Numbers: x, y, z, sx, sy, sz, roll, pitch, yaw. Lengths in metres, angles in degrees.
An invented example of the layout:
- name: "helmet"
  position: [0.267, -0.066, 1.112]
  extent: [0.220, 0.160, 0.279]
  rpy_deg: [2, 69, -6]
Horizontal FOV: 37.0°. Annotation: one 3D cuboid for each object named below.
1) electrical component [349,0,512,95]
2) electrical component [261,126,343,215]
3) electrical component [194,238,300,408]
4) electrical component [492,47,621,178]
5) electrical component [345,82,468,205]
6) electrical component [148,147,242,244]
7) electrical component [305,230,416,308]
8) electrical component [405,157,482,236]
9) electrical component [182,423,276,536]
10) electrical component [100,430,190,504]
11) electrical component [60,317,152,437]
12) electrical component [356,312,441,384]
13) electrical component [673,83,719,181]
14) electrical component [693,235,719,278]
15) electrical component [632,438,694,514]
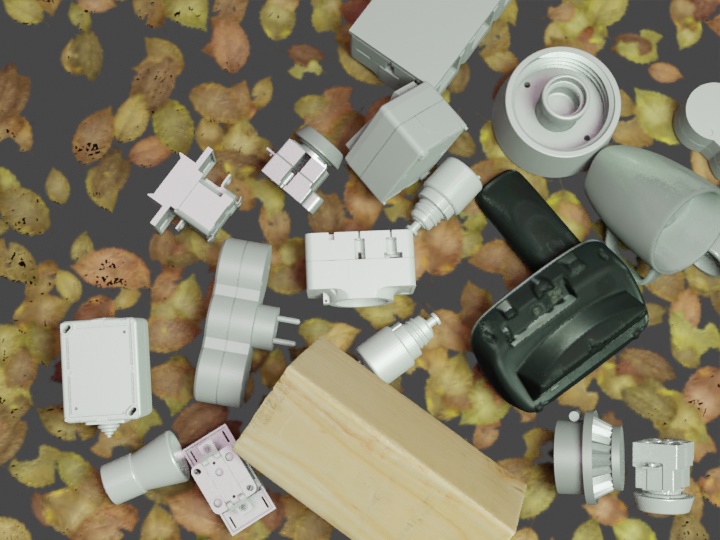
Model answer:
- name: "electrical component"
  position: [0.069, -0.229, 0.938]
  extent: [0.089, 0.061, 0.150]
  rpy_deg: [36, 81, 5]
- name: "electrical component"
  position: [-0.048, -0.090, 0.920]
  extent: [0.066, 0.048, 0.055]
  rpy_deg: [40, 89, 6]
- name: "electrical component"
  position: [-0.088, 0.046, 0.891]
  extent: [0.074, 0.052, 0.138]
  rpy_deg: [10, 80, 1]
- name: "electrical component"
  position: [0.171, -0.139, 0.924]
  extent: [0.108, 0.060, 0.108]
  rpy_deg: [0, 80, -1]
- name: "electrical component"
  position: [0.033, -0.105, 0.903]
  extent: [0.062, 0.096, 0.061]
  rpy_deg: [-34, 81, -36]
- name: "electrical component"
  position: [-0.139, -0.059, 0.914]
  extent: [0.064, 0.042, 0.081]
  rpy_deg: [36, 82, 3]
- name: "electrical component"
  position: [0.000, 0.000, 0.901]
  extent: [0.089, 0.050, 0.055]
  rpy_deg: [-2, 80, -1]
- name: "electrical component"
  position: [0.069, -0.061, 0.919]
  extent: [0.040, 0.040, 0.078]
  rpy_deg: [42, 82, 6]
- name: "electrical component"
  position: [-0.107, 0.168, 0.863]
  extent: [0.042, 0.064, 0.081]
  rpy_deg: [-32, 82, -6]
- name: "electrical component"
  position: [-0.177, 0.163, 0.875]
  extent: [0.065, 0.044, 0.044]
  rpy_deg: [-23, 81, 0]
- name: "electrical component"
  position: [-0.206, 0.088, 0.880]
  extent: [0.062, 0.061, 0.096]
  rpy_deg: [-4, 87, 0]
- name: "electrical component"
  position: [0.033, 0.063, 0.896]
  extent: [0.078, 0.040, 0.040]
  rpy_deg: [-36, 83, -7]
- name: "electrical component"
  position: [0.333, -0.104, 0.914]
  extent: [0.052, 0.073, 0.138]
  rpy_deg: [-41, 83, -8]
- name: "electrical component"
  position: [0.314, -0.031, 0.918]
  extent: [0.044, 0.044, 0.065]
  rpy_deg: [42, 77, 6]
- name: "electrical component"
  position: [0.247, 0.167, 0.875]
  extent: [0.048, 0.066, 0.055]
  rpy_deg: [-1, 87, 34]
